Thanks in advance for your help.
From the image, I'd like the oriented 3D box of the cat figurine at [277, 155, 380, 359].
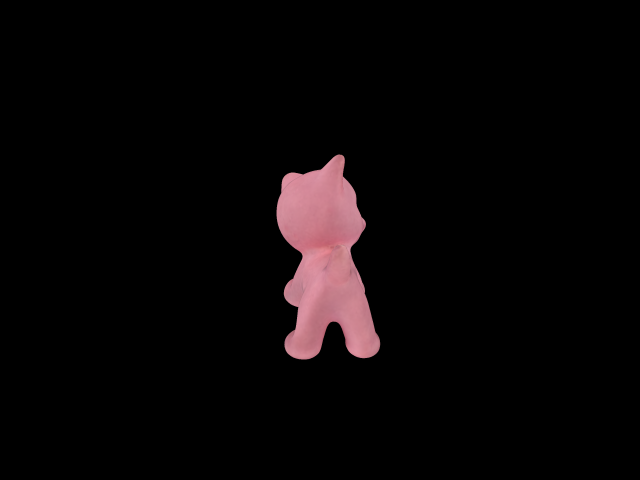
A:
[{"bbox_3d":[0.004,0.001,0.400,0.067,0.118,0.127,-4,28,-7],"label":"cat figurine"}]
